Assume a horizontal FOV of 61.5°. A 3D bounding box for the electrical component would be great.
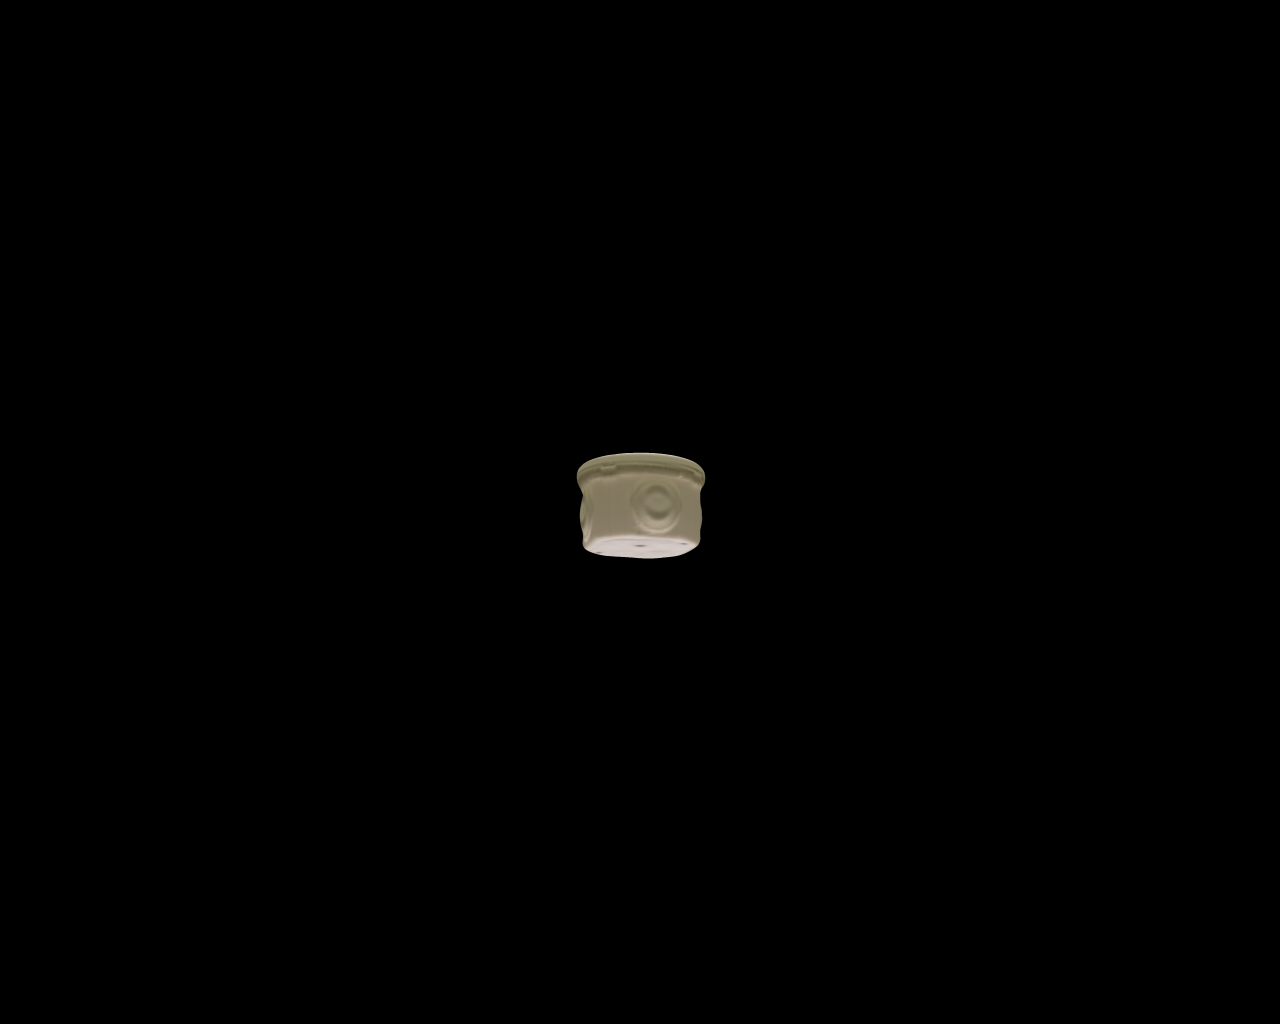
[{"bbox_3d":[0.001,-0.003,0.650,0.080,0.051,0.080,0,-14,0],"label":"electrical component"}]
